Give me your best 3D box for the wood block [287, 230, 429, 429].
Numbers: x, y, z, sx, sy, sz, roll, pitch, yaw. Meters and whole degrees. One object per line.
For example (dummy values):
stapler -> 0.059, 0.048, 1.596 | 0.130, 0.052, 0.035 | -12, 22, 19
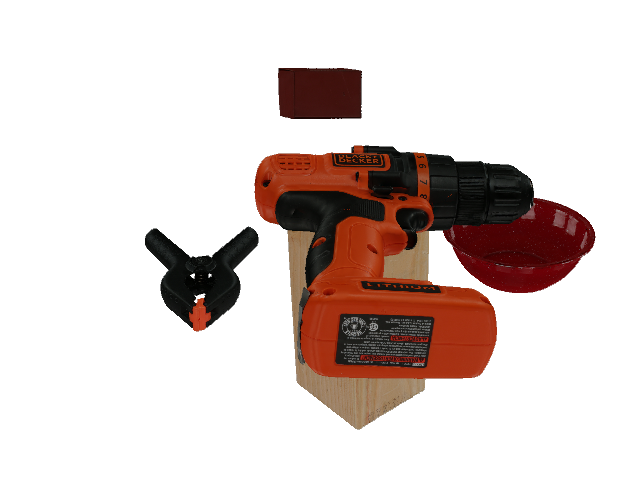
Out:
wood block -> 0.035, 0.050, 0.944 | 0.090, 0.206, 0.091 | -26, 40, -31

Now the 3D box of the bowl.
bowl -> 0.212, 0.010, 1.155 | 0.162, 0.055, 0.162 | -1, 30, 0

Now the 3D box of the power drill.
power drill -> 0.052, 0.005, 0.644 | 0.184, 0.057, 0.187 | 0, 31, -3

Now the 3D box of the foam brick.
foam brick -> -0.001, -0.155, 1.126 | 0.078, 0.051, 0.053 | -3, 12, -19

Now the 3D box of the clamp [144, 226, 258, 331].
clamp -> -0.112, 0.031, 1.091 | 0.120, 0.039, 0.171 | -11, 34, -9
